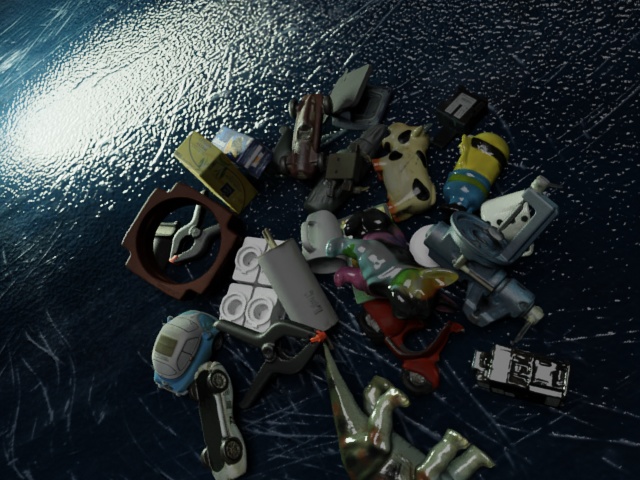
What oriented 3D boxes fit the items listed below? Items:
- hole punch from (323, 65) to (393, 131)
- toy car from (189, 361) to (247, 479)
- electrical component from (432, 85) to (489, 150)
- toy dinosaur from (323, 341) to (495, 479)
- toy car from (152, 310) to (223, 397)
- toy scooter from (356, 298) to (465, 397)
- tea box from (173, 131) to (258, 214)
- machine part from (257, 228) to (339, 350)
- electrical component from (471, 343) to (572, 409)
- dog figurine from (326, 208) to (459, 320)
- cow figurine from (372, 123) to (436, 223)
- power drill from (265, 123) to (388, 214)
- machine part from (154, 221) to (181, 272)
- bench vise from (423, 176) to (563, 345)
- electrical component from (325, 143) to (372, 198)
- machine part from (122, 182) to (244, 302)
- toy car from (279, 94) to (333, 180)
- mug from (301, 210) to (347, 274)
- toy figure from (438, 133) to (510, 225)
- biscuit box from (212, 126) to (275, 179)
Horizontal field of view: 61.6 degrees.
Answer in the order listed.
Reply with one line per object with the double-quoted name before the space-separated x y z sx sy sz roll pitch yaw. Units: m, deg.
"hole punch" 0.079 -0.290 1.129 0.116 0.092 0.142 1 65 52
"toy car" -0.176 0.309 0.926 0.073 0.056 0.202 -35 61 35
"electrical component" 0.264 -0.236 1.050 0.119 0.047 0.075 -43 59 -5
"toy dinosaur" 0.110 0.332 0.802 0.405 0.131 0.192 30 78 35
"toy car" -0.261 0.200 0.998 0.109 0.102 0.161 17 71 26
"toy scooter" 0.156 0.153 0.888 0.135 0.075 0.184 -38 63 -1
"tea box" -0.209 -0.135 1.098 0.098 0.169 0.068 37 82 28
"machine part" -0.038 0.087 0.944 0.079 0.079 0.243 -29 88 5
"electrical component" 0.294 0.199 0.794 0.134 0.114 0.058 10 68 22
"dog figurine" 0.133 0.042 0.884 0.219 0.108 0.191 17 45 29
"cow figurine" 0.168 -0.140 1.016 0.127 0.085 0.195 -17 65 9
"power drill" 0.004 -0.165 1.097 0.207 0.086 0.232 26 79 20
"machine part" -0.347 0.022 1.150 0.084 0.039 0.139 3 65 12
"bench vise" 0.284 0.015 0.824 0.224 0.129 0.240 49 124 25
"electrical component" 0.054 -0.129 1.009 0.078 0.045 0.102 -4 74 34
"machine part" -0.267 0.005 1.067 0.201 0.087 0.201 30 87 8
"toy car" -0.025 -0.210 1.053 0.089 0.053 0.202 -1 66 18
"mug" -0.002 -0.003 1.000 0.081 0.109 0.107 -24 55 31
"toy figure" 0.278 -0.111 0.968 0.089 0.082 0.180 20 69 14
"biscuit box" -0.168 -0.188 1.123 0.063 0.059 0.203 -56 32 0
